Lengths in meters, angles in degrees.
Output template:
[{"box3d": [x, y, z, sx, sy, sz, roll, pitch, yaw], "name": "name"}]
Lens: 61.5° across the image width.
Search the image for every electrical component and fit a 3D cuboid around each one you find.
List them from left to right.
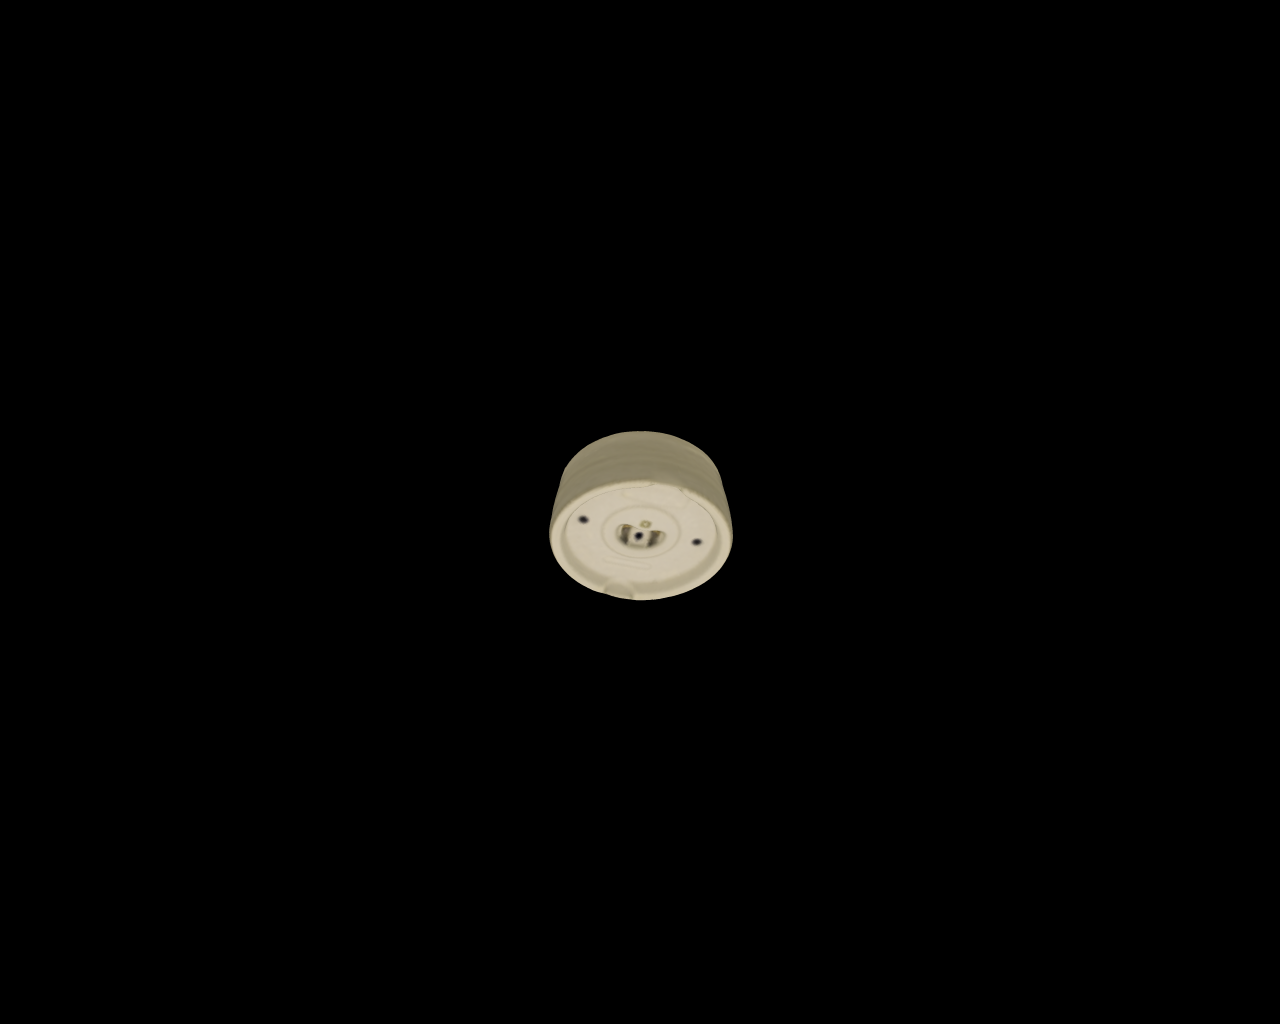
[{"box3d": [0.001, -0.003, 0.650, 0.108, 0.060, 0.108, 0, -43, 0], "name": "electrical component"}]
